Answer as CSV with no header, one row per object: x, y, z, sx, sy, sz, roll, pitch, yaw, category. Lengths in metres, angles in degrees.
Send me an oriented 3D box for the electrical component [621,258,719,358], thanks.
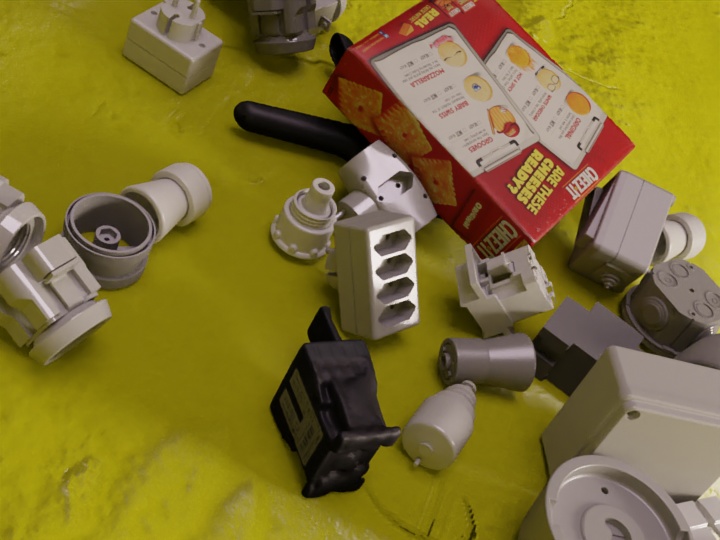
0.268,0.033,0.913,0.080,0.051,0.080,15,43,-14,electrical component

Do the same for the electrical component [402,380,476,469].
0.060,0.103,0.741,0.040,0.040,0.078,35,42,8,electrical component

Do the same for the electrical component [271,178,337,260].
-0.038,-0.042,0.815,0.048,0.062,0.048,15,43,-15,electrical component

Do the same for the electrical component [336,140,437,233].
0.009,-0.051,0.858,0.079,0.043,0.077,-38,91,-20,electrical component

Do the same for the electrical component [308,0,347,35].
-0.046,-0.256,1.037,0.066,0.048,0.055,42,51,16,electrical component

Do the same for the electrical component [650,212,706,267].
0.284,-0.029,0.988,0.055,0.045,0.045,-10,54,-35,electrical component

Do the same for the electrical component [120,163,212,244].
-0.141,-0.050,0.781,0.045,0.045,0.055,40,42,13,electrical component

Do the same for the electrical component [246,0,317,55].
-0.070,-0.226,0.971,0.058,0.057,0.078,3,19,21,electrical component

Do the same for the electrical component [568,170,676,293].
0.219,-0.029,0.925,0.061,0.061,0.096,26,68,-2,electrical component

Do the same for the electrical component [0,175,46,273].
-0.242,-0.027,0.696,0.057,0.058,0.078,29,41,5,electrical component

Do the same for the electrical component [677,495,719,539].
0.240,0.193,0.745,0.066,0.048,0.055,-3,43,-31,electrical component

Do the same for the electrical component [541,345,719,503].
0.200,0.115,0.753,0.109,0.108,0.056,13,41,-16,electrical component

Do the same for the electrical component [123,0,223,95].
-0.152,-0.201,0.900,0.066,0.076,0.047,35,42,7,electrical component

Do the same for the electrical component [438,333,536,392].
0.091,0.068,0.793,0.065,0.044,0.044,2,48,-20,electrical component

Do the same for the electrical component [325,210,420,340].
0.000,0.000,0.793,0.047,0.083,0.076,-17,20,-39,electrical component

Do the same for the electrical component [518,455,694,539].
0.155,0.182,0.698,0.108,0.060,0.108,15,43,-15,electrical component

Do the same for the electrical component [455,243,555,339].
0.113,0.015,0.829,0.081,0.064,0.042,53,25,-41,electrical component

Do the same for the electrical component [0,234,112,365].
-0.192,0.021,0.667,0.057,0.078,0.058,53,44,-1,electrical component
